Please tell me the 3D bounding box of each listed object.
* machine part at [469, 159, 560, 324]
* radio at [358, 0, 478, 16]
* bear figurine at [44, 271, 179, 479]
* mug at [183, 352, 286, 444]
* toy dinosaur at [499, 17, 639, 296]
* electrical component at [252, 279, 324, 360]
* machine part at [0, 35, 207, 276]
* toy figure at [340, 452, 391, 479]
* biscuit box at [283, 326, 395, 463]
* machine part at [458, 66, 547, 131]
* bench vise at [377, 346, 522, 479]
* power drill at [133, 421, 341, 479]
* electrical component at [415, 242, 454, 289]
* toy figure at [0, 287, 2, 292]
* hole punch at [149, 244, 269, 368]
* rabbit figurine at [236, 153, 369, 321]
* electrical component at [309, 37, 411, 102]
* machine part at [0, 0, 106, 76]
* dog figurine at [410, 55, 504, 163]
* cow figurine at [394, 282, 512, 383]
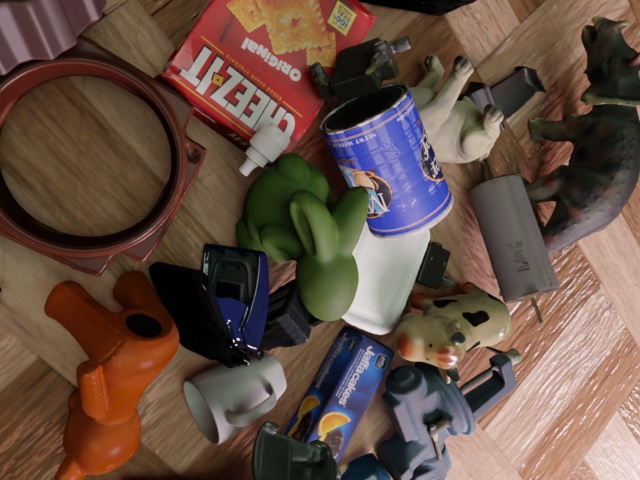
[{"bbox_3d":[0.269,-0.001,0.750,0.079,0.079,0.243,-6,74,-24],"label":"machine part"},{"bbox_3d":[0.097,-0.365,0.669,0.229,0.073,0.131,-2,96,-24],"label":"radio"},{"bbox_3d":[-0.226,0.148,0.565,0.120,0.132,0.195,-11,136,-57],"label":"bear figurine"},{"bbox_3d":[-0.089,0.175,0.624,0.107,0.110,0.080,-26,101,-35],"label":"mug"},{"bbox_3d":[0.384,-0.098,0.764,0.131,0.192,0.404,15,87,-23],"label":"toy dinosaur"},{"bbox_3d":[-0.031,0.085,0.624,0.047,0.119,0.075,52,29,-20],"label":"electrical component"},{"bbox_3d":[-0.231,-0.081,0.529,0.201,0.087,0.201,30,86,-21],"label":"machine part"},{"bbox_3d":[0.024,0.350,0.715,0.154,0.064,0.057,-35,146,-13],"label":"toy figure"},{"bbox_3d":[0.017,0.214,0.697,0.062,0.059,0.202,33,81,-24],"label":"biscuit box"},{"bbox_3d":[0.265,-0.208,0.783,0.139,0.039,0.084,-32,102,-17],"label":"machine part"},{"bbox_3d":[0.189,0.238,0.749,0.241,0.129,0.223,-29,108,-14],"label":"bench vise"},{"bbox_3d":[-0.092,0.283,0.593,0.232,0.086,0.207,28,122,-22],"label":"power drill"},{"bbox_3d":[0.158,0.034,0.765,0.094,0.021,0.063,23,85,-24],"label":"electrical component"},{"bbox_3d":[-0.372,-0.009,0.486,0.089,0.082,0.180,-27,108,-22],"label":"toy figure"},{"bbox_3d":[-0.112,0.065,0.591,0.092,0.142,0.115,-32,117,-43],"label":"hole punch"},{"bbox_3d":[-0.001,-0.002,0.586,0.121,0.159,0.170,-11,59,-29],"label":"rabbit figurine"},{"bbox_3d":[0.040,-0.185,0.576,0.045,0.102,0.078,45,53,-44],"label":"electrical component"},{"bbox_3d":[-0.280,-0.209,0.460,0.179,0.179,0.056,-26,144,-20],"label":"machine part"},{"bbox_3d":[0.125,-0.126,0.704,0.190,0.121,0.172,-41,106,-1],"label":"dog figurine"},{"bbox_3d":[0.177,0.119,0.708,0.195,0.127,0.085,-6,109,-34],"label":"cow figurine"}]
